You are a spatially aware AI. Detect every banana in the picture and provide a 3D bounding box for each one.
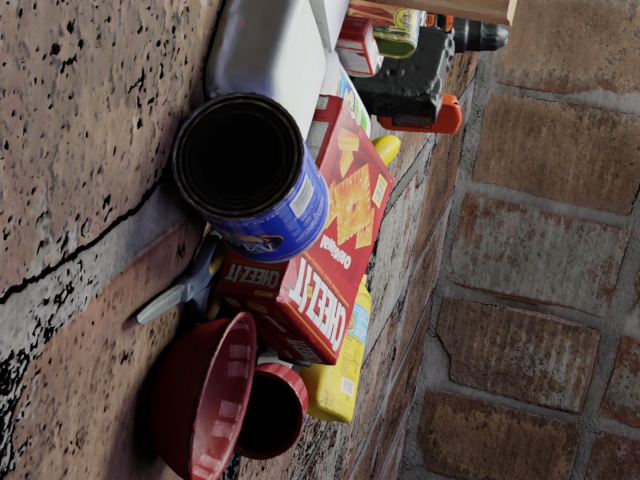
[{"bbox_3d":[0.052,-0.077,1.370,0.197,0.037,0.069,-48,152,-28],"label":"banana"}]

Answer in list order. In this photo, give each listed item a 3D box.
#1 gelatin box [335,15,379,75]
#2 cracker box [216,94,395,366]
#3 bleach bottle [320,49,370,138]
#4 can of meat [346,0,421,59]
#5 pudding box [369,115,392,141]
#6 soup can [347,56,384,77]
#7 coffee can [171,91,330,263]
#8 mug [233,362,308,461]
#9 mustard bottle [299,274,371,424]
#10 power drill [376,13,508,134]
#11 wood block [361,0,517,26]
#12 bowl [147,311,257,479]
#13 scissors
[{"bbox_3d":[0.019,-0.205,1.104,0.089,0.073,0.030,55,47,-73],"label":"gelatin box"},{"bbox_3d":[-0.006,-0.008,1.022,0.164,0.072,0.213,52,50,-56],"label":"cracker box"},{"bbox_3d":[0.000,-0.135,1.122,0.250,0.068,0.102,50,53,-73],"label":"bleach bottle"},{"bbox_3d":[0.060,-0.250,1.153,0.057,0.102,0.084,137,-38,-76],"label":"can of meat"},{"bbox_3d":[0.082,-0.172,1.478,0.090,0.039,0.113,-94,-169,-68],"label":"pudding box"},{"bbox_3d":[0.048,-0.246,1.215,0.068,0.068,0.102,66,39,-71],"label":"soup can"},{"bbox_3d":[-0.052,-0.046,0.861,0.140,0.103,0.103,59,45,-73],"label":"coffee can"},{"bbox_3d":[-0.065,0.183,1.116,0.117,0.093,0.081,-47,177,8],"label":"mug"},{"bbox_3d":[0.021,0.109,1.234,0.096,0.058,0.191,39,58,-55],"label":"mustard bottle"},{"bbox_3d":[0.148,-0.220,1.369,0.057,0.184,0.187,84,12,-50],"label":"power drill"},{"bbox_3d":[0.095,-0.277,1.055,0.090,0.206,0.091,-22,124,-76],"label":"wood block"},{"bbox_3d":[-0.105,0.134,0.917,0.162,0.055,0.162,13,90,-78],"label":"bowl"},{"bbox_3d":[-0.113,0.055,0.897,0.201,0.016,0.096,-57,157,-59],"label":"scissors"}]
